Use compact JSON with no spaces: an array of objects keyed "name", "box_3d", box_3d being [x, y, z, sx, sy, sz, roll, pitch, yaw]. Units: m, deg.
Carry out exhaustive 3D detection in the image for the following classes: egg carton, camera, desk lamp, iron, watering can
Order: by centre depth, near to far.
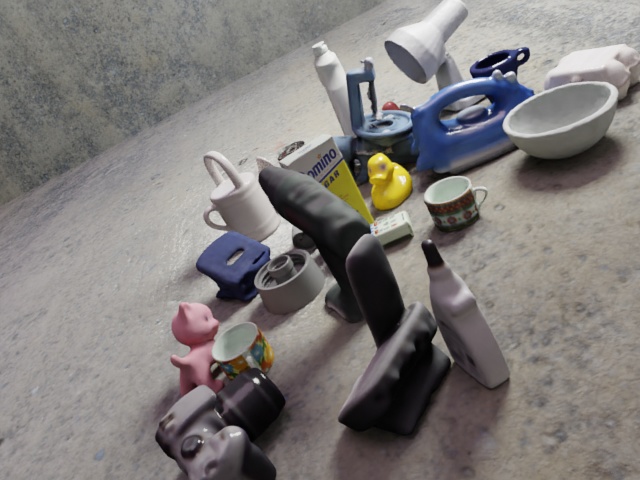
[{"name":"camera","box_3d":[-0.103,0.210,0.647,0.137,0.101,0.142,-41,29,-22]},{"name":"egg carton","box_3d":[0.469,-0.283,0.992,0.107,0.069,0.149,-43,30,-26]},{"name":"iron","box_3d":[0.270,-0.220,0.994,0.258,0.142,0.118,-23,27,12]},{"name":"watering can","box_3d":[-0.162,-0.098,1.137,0.100,0.194,0.173,-6,35,38]},{"name":"desk lamp","box_3d":[0.261,-0.382,1.204,0.203,0.214,0.117,-33,27,-8]}]

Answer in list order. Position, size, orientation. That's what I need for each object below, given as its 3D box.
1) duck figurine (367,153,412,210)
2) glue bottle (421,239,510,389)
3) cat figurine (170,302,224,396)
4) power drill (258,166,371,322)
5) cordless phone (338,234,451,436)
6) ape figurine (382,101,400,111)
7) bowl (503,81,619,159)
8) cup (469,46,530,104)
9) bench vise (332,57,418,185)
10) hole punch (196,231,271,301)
[{"name":"duck figurine","box_3d":[0.117,-0.115,1.020,0.077,0.086,0.105,-10,32,32]},{"name":"glue bottle","box_3d":[0.138,0.069,0.579,0.037,0.173,0.078,-33,27,-8]},{"name":"cat figurine","box_3d":[-0.180,0.145,0.816,0.067,0.118,0.128,-19,28,19]},{"name":"power drill","box_3d":[0.007,0.003,0.782,0.076,0.209,0.228,-37,28,-15]},{"name":"cordless phone","box_3d":[0.052,0.098,0.598,0.093,0.185,0.148,-4,36,40]},{"name":"ape figurine","box_3d":[0.160,-0.252,1.209,0.078,0.092,0.076,-30,27,-3]},{"name":"bowl","box_3d":[0.375,-0.173,0.885,0.167,0.075,0.167,-22,27,13]},{"name":"cup","box_3d":[0.363,-0.318,1.127,0.117,0.095,0.091,-24,27,9]},{"name":"bench vise","box_3d":[0.080,-0.219,1.086,0.207,0.220,0.121,-26,27,7]},{"name":"hole punch","box_3d":[-0.141,0.041,0.989,0.100,0.091,0.109,-1,38,43]}]
